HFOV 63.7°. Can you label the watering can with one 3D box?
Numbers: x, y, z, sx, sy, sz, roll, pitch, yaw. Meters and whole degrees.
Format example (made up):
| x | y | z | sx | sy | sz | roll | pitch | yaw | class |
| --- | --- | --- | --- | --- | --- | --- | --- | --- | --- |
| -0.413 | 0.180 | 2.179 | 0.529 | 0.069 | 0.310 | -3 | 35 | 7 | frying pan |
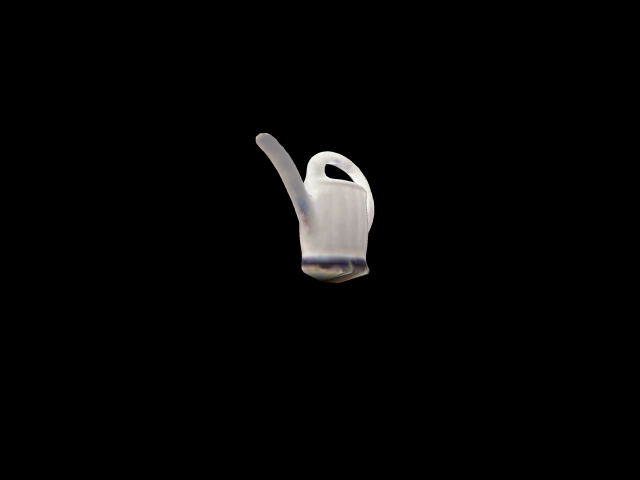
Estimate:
| x | y | z | sx | sy | sz | roll | pitch | yaw | class |
| --- | --- | --- | --- | --- | --- | --- | --- | --- | --- |
| 0.003 | -0.043 | 0.850 | 0.103 | 0.226 | 0.346 | -5 | -9 | 32 | watering can |
